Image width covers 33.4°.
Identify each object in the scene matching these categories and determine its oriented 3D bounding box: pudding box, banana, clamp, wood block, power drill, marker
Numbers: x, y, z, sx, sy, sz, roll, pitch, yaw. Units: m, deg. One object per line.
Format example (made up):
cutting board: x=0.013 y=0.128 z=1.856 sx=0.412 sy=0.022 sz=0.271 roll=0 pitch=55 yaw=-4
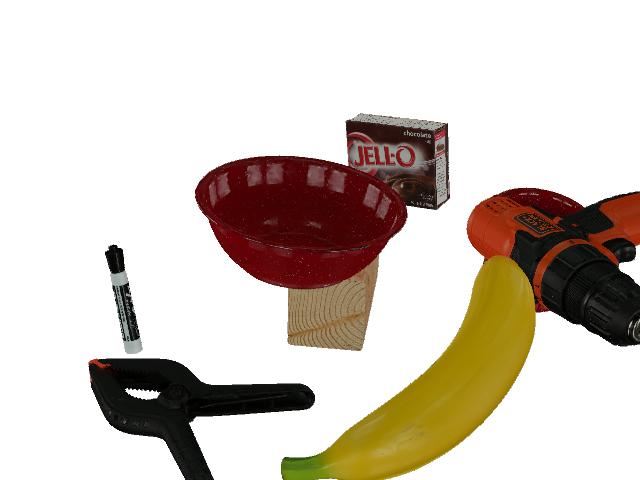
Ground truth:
pudding box: x=0.084 y=-0.087 z=1.161 sx=0.114 sy=0.090 sz=0.039 roll=9 pitch=27 yaw=31
banana: x=0.065 y=0.063 z=0.540 sx=0.070 sy=0.037 sz=0.197 roll=21 pitch=42 yaw=35
clamp: x=-0.121 y=0.149 z=0.975 sx=0.210 sy=0.036 sz=0.164 roll=22 pitch=36 yaw=32
wood block: x=0.020 y=0.046 z=1.316 sx=0.091 sy=0.090 sz=0.206 roll=4 pitch=23 yaw=6
power drill: x=0.221 y=0.004 z=0.742 sx=0.187 sy=0.057 sz=0.185 roll=-12 pitch=29 yaw=-21
marker: x=-0.210 y=0.063 z=1.136 sx=0.020 sy=0.121 sz=0.020 roll=-8 pitch=18 yaw=2

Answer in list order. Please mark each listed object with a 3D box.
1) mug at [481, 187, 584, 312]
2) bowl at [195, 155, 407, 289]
mug: x=0.185 y=0.004 z=0.969 sx=0.093 sy=0.081 sz=0.117 roll=-14 pitch=39 yaw=-28
bowl: x=-0.016 y=-0.008 z=0.818 sx=0.162 sy=0.055 sz=0.162 roll=5 pitch=27 yaw=-3
